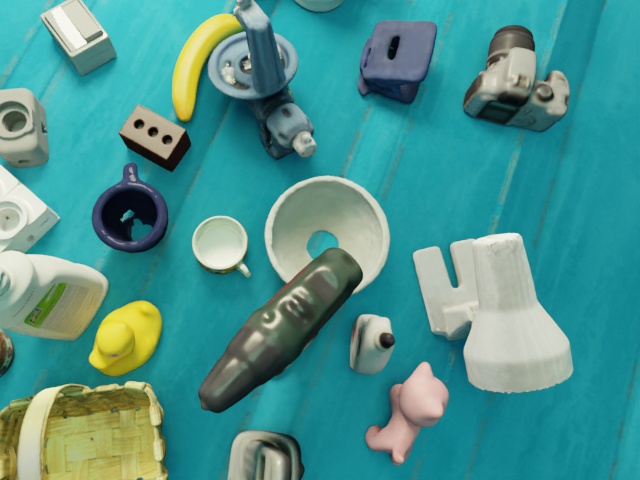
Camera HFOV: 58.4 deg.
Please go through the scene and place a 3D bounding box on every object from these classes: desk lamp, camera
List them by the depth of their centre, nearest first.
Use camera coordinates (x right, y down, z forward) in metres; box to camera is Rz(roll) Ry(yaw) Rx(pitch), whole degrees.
[{"bbox_3d":[0.207,0.083,0.716,0.118,0.213,0.203,-12,78,-9],"label":"desk lamp"},{"bbox_3d":[0.304,-0.252,0.865,0.143,0.100,0.137,13,76,-4],"label":"camera"}]

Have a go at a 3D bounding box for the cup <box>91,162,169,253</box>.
[{"bbox_3d":[-0.240,-0.034,0.749,0.092,0.095,0.118,-4,77,-8],"label":"cup"}]

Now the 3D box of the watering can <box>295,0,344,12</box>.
[{"bbox_3d":[0.014,-0.432,0.823,0.173,0.194,0.101,-25,81,-12],"label":"watering can"}]

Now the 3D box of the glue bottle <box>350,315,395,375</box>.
[{"bbox_3d":[0.068,0.127,0.709,0.037,0.173,0.078,3,76,-6],"label":"glue bottle"}]

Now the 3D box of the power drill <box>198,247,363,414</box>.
[{"bbox_3d":[-0.046,0.111,0.681,0.075,0.208,0.230,43,76,4],"label":"power drill"}]

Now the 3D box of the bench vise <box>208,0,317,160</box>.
[{"bbox_3d":[-0.059,-0.217,0.750,0.207,0.219,0.121,39,76,3],"label":"bench vise"}]

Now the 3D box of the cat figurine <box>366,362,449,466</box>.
[{"bbox_3d":[0.118,0.222,0.722,0.067,0.117,0.128,29,75,1],"label":"cat figurine"}]

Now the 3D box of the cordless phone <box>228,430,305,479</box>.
[{"bbox_3d":[-0.062,0.297,0.647,0.094,0.185,0.147,1,77,-6],"label":"cordless phone"}]

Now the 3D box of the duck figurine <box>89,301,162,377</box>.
[{"bbox_3d":[-0.247,0.121,0.717,0.077,0.086,0.105,37,75,3],"label":"duck figurine"}]

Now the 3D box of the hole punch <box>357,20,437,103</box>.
[{"bbox_3d":[0.113,-0.271,0.851,0.101,0.091,0.109,16,75,-3],"label":"hole punch"}]

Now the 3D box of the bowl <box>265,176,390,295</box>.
[{"bbox_3d":[0.007,0.003,0.782,0.167,0.074,0.167,2,77,-7],"label":"bowl"}]
